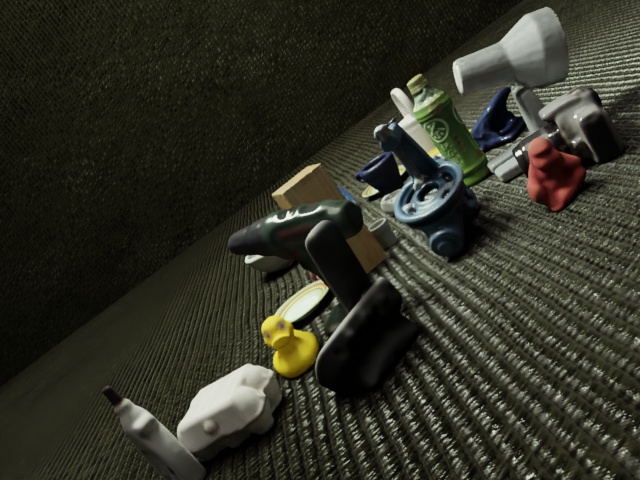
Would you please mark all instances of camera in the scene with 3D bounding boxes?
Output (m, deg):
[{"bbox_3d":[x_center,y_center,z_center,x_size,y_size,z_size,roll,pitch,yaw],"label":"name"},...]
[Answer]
[{"bbox_3d":[0.354,-0.158,0.852,0.136,0.101,0.143,-31,15,23],"label":"camera"}]

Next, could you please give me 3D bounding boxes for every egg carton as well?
[{"bbox_3d":[-0.125,0.238,0.790,0.150,0.069,0.107,-32,14,20],"label":"egg carton"}]

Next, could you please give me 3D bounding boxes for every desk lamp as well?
[{"bbox_3d":[0.331,-0.242,0.952,0.203,0.214,0.118,-34,14,12],"label":"desk lamp"}]

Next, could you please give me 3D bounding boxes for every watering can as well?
[{"bbox_3d":[0.239,-0.288,1.382,0.173,0.194,0.100,-40,14,-15],"label":"watering can"}]

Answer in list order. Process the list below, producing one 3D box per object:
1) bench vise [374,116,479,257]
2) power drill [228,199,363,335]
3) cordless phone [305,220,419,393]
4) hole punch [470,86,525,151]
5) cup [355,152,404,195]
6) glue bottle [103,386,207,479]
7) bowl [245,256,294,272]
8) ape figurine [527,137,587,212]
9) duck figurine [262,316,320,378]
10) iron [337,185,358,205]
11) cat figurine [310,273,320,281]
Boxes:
[{"bbox_3d":[0.154,-0.097,0.894,0.121,0.220,0.207,-34,14,13],"label":"bench vise"},{"bbox_3d":[-0.010,0.038,0.872,0.229,0.208,0.076,-27,17,35],"label":"power drill"},{"bbox_3d":[0.021,0.080,0.704,0.094,0.185,0.148,-20,22,50],"label":"cordless phone"},{"bbox_3d":[0.353,-0.246,1.174,0.100,0.091,0.109,-19,22,52],"label":"hole punch"},{"bbox_3d":[0.142,-0.140,1.337,0.117,0.095,0.092,-23,19,45],"label":"cup"},{"bbox_3d":[-0.224,0.256,0.753,0.078,0.173,0.037,-21,21,48],"label":"glue bottle"},{"bbox_3d":[-0.100,0.029,1.424,0.167,0.075,0.167,-34,14,10],"label":"bowl"},{"bbox_3d":[0.310,-0.095,0.772,0.077,0.092,0.076,-30,15,26],"label":"ape figurine"},{"bbox_3d":[-0.054,0.151,0.868,0.077,0.086,0.104,-36,13,1],"label":"duck figurine"},{"bbox_3d":[0.008,-0.078,1.368,0.118,0.141,0.258,-33,14,16],"label":"iron"},{"bbox_3d":[0.010,0.004,1.135,0.128,0.118,0.067,-41,14,-19],"label":"cat figurine"}]
